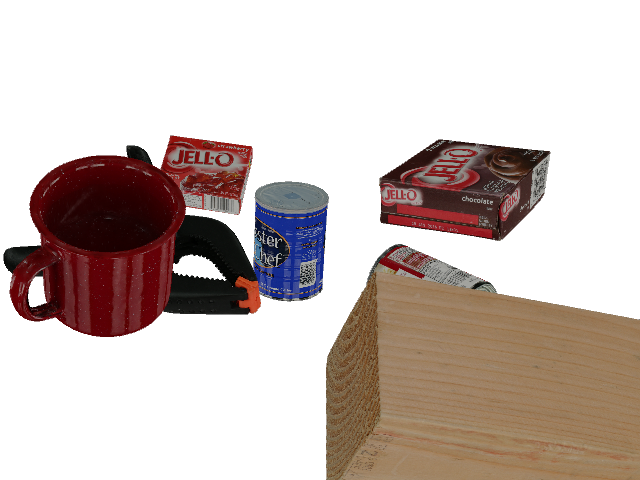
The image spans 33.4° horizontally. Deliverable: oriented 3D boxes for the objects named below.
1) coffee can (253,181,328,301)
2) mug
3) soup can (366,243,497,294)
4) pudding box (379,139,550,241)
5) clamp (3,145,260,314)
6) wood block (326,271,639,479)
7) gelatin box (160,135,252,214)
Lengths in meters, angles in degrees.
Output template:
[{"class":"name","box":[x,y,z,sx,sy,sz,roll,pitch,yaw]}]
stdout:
[{"class":"coffee can","box":[-0.043,0.000,1.502,0.103,0.140,0.103,3,24,-1]},{"class":"mug","box":[-0.142,0.012,0.666,0.093,0.081,0.117,35,48,23]},{"class":"soup can","box":[0.101,0.051,0.970,0.102,0.068,0.068,25,16,39]},{"class":"pudding box","box":[0.104,-0.039,0.762,0.090,0.039,0.113,10,22,26]},{"class":"clamp","box":[-0.132,-0.002,0.879,0.210,0.164,0.036,19,-38,20]},{"class":"wood block","box":[0.113,0.093,0.577,0.206,0.091,0.090,11,-41,-13]},{"class":"gelatin box","box":[-0.120,-0.069,1.101,0.089,0.073,0.030,9,-37,2]}]
